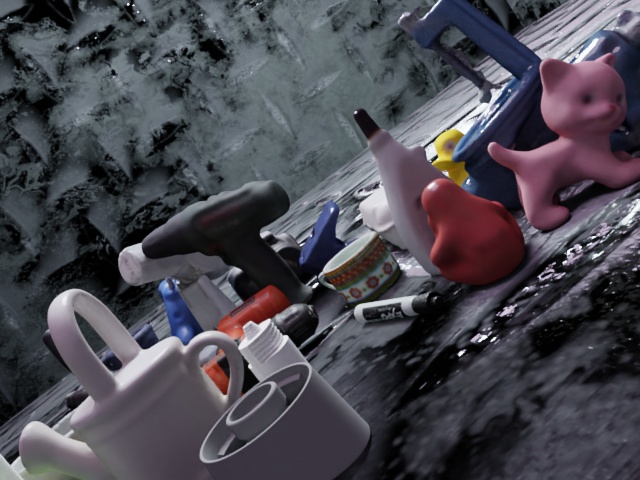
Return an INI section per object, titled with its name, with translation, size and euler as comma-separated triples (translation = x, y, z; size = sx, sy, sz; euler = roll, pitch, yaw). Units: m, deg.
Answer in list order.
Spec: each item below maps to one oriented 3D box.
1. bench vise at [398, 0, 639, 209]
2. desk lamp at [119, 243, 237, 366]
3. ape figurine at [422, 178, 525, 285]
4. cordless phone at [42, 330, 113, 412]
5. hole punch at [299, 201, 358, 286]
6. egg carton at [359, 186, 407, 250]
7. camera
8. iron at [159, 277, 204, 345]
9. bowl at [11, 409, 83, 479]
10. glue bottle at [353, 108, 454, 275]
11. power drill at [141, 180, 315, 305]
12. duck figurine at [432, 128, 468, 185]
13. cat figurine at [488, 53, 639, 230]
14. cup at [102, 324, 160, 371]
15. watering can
[bench vise]
translation = 0.188, -0.158, 0.542
size = 0.207, 0.220, 0.121
euler = -35, 8, 10
[desk lamp]
translation = -0.204, 0.073, 0.911
size = 0.117, 0.213, 0.204
euler = -30, 10, 36
[ape figurine]
translation = 0.118, -0.011, 0.466
size = 0.078, 0.092, 0.076
euler = -36, 8, 3
[cordless phone]
translation = -0.369, 0.214, 0.904
size = 0.147, 0.185, 0.094
euler = -27, 13, 48
[hole punch]
translation = 0.008, 0.003, 0.852
size = 0.101, 0.091, 0.108
euler = -36, 8, 1
[egg carton]
translation = 0.111, -0.042, 0.750
size = 0.107, 0.069, 0.150
euler = -37, 8, -1
[camera]
translation = -0.088, 0.043, 0.994
size = 0.143, 0.101, 0.136
euler = -39, 8, -15
[iron]
translation = -0.256, 0.129, 1.070
size = 0.119, 0.141, 0.257
euler = -40, 9, -22
[bowl]
translation = -0.315, 0.275, 0.732
size = 0.167, 0.075, 0.167
euler = -36, 8, 6
[glue bottle]
translation = 0.087, -0.054, 0.549
size = 0.078, 0.173, 0.037
euler = -39, 9, -17
[power drill]
translation = -0.117, 0.028, 0.813
size = 0.229, 0.208, 0.076
euler = -34, 9, 19
[duck figurine]
translation = 0.185, -0.104, 0.733
size = 0.105, 0.086, 0.077
euler = -41, 9, -28
[cat figurine]
translation = 0.201, -0.091, 0.470
size = 0.127, 0.118, 0.067
euler = -34, 9, 17
[cup]
translation = -0.316, 0.216, 0.998
size = 0.117, 0.095, 0.092
euler = -34, 9, 16
[watering can]
translation = -0.146, 0.125, 0.440
size = 0.173, 0.194, 0.100
euler = -40, 9, -20
